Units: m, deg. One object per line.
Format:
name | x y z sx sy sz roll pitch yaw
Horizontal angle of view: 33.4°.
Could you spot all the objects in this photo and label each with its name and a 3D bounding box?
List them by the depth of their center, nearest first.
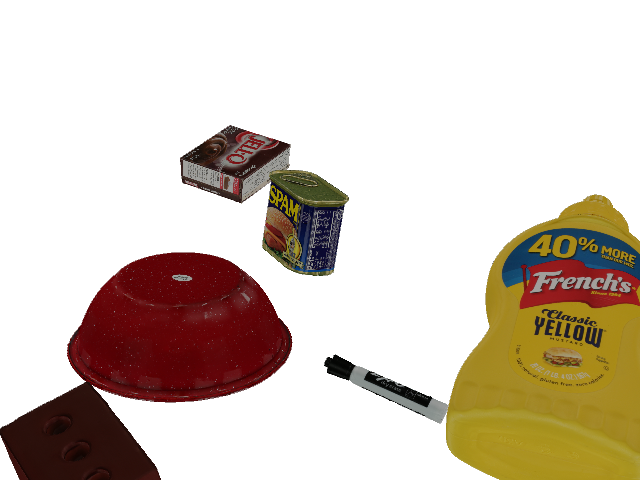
foam brick | -0.115 0.120 0.528 0.052 0.051 0.078 -28 42 -25
mustard bottle | 0.133 0.041 0.560 0.096 0.058 0.191 10 43 16
bowl | -0.100 0.051 0.762 0.162 0.055 0.162 1 23 -1
marker | 0.059 0.135 0.983 0.121 0.020 0.020 23 7 17
can of meat | -0.019 -0.019 1.118 0.057 0.084 0.102 -2 22 -29
pudding box | -0.102 -0.094 1.290 0.090 0.039 0.113 18 37 23
